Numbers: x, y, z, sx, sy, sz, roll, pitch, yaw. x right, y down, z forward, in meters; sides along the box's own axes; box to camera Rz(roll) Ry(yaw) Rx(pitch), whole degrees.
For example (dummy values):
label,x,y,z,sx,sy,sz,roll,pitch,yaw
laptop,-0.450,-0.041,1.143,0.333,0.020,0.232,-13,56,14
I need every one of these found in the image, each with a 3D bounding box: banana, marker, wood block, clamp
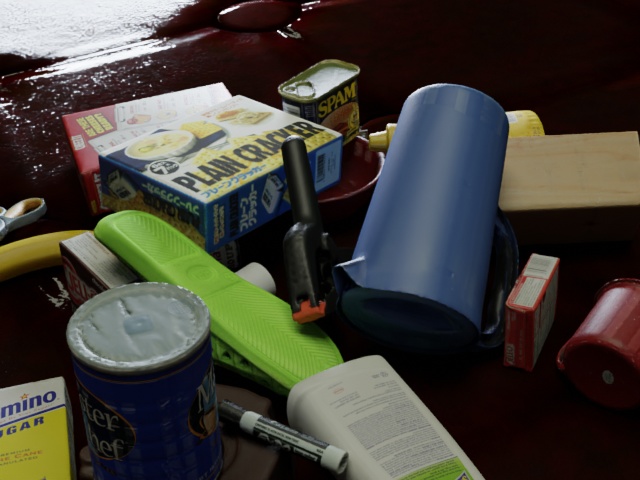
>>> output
label,x,y,z,sx,sy,sz,roll,pitch,yaw
banana,-0.299,0.021,1.161,0.197,0.037,0.069,-7,32,-3
marker,-0.033,0.155,0.849,0.121,0.020,0.020,19,40,26
wood block,0.228,-0.051,1.129,0.206,0.091,0.090,-2,65,3
clamp,-0.007,0.001,1.030,0.036,0.164,0.210,-20,24,18

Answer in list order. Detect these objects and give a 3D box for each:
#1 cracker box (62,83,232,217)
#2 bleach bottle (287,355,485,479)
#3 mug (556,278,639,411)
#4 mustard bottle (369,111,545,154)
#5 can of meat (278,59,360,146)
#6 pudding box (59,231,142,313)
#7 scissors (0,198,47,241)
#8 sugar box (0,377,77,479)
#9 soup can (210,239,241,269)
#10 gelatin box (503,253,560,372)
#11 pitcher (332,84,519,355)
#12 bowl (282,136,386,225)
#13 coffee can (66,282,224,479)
label,x,y,z,sx,sy,sz,roll,pitch,yaw
cracker box,-0.197,-0.115,1.322,0.213,0.072,0.164,-15,34,-13
bleach bottle,0.072,0.194,0.832,0.102,0.068,0.251,-19,39,-19
mug,0.258,0.096,0.942,0.117,0.093,0.081,-14,23,50
mustard bottle,0.151,-0.113,1.207,0.191,0.058,0.096,-1,27,-1
can of meat,0.002,-0.148,1.230,0.058,0.084,0.101,22,42,33
pudding box,-0.212,0.055,1.050,0.039,0.090,0.114,-26,40,-30
scissors,-0.379,-0.008,1.199,0.096,0.016,0.201,-2,21,18
sugar box,-0.252,0.190,0.893,0.093,0.048,0.176,-12,35,-10
soup can,-0.140,0.005,1.138,0.102,0.068,0.068,-10,34,-8
gelatin box,0.196,0.067,0.995,0.030,0.073,0.089,12,38,23
pitcher,0.115,-0.018,1.011,0.145,0.149,0.242,6,62,21
bowl,-0.002,-0.064,1.233,0.162,0.055,0.162,-4,33,2
coffee can,-0.128,0.117,0.798,0.103,0.140,0.103,-1,33,1
